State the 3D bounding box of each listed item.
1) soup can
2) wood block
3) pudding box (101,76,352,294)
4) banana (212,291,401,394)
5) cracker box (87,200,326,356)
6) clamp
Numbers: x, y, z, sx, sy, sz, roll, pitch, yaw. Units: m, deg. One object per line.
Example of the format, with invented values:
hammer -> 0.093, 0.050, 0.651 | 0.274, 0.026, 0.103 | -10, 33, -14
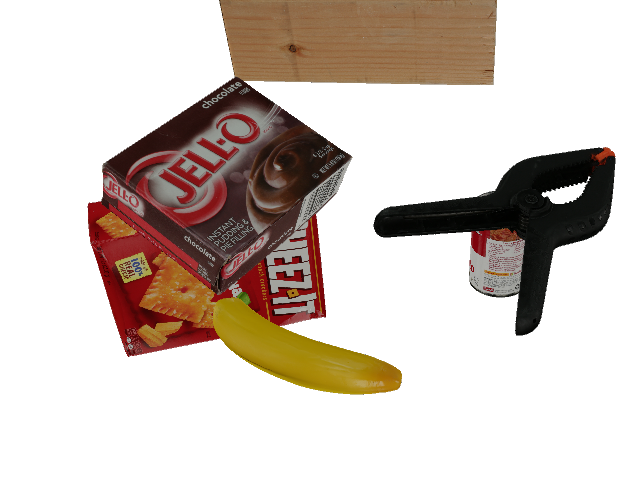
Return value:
soup can -> 0.203, 0.004, 1.200 | 0.068, 0.102, 0.068 | -1, 32, 0
wood block -> 0.034, -0.184, 0.838 | 0.206, 0.090, 0.091 | 2, -37, 8
pudding box -> -0.052, -0.034, 0.597 | 0.090, 0.039, 0.113 | 37, 49, 16
banana -> -0.027, 0.080, 0.841 | 0.069, 0.037, 0.198 | -26, 35, -34
cracker box -> -0.107, 0.023, 1.058 | 0.213, 0.164, 0.072 | -11, 43, -5
clamp -> 0.171, -0.012, 0.855 | 0.209, 0.036, 0.165 | -26, 48, -22
